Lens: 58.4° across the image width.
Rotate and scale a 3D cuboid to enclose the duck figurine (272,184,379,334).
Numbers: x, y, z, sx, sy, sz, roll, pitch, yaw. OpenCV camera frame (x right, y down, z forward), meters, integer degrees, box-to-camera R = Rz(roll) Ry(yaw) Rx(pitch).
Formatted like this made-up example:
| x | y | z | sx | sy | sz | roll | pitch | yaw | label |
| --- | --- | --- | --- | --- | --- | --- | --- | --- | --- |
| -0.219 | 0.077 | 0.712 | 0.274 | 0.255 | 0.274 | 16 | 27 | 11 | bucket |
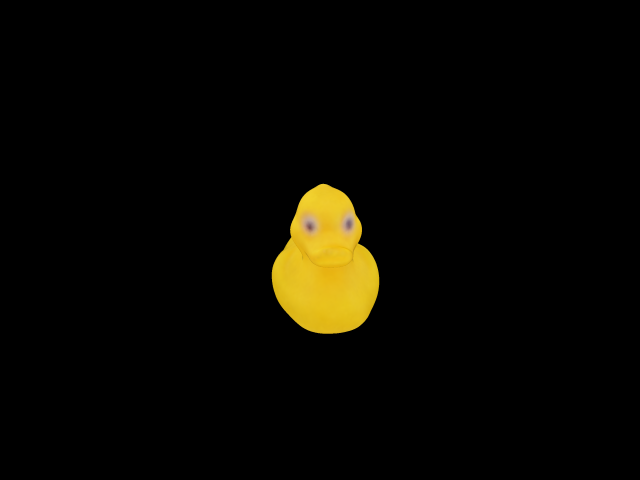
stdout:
| x | y | z | sx | sy | sz | roll | pitch | yaw | label |
| --- | --- | --- | --- | --- | --- | --- | --- | --- | --- |
| 0.004 | 0.001 | 0.400 | 0.077 | 0.086 | 0.104 | -3 | 33 | -5 | duck figurine |
